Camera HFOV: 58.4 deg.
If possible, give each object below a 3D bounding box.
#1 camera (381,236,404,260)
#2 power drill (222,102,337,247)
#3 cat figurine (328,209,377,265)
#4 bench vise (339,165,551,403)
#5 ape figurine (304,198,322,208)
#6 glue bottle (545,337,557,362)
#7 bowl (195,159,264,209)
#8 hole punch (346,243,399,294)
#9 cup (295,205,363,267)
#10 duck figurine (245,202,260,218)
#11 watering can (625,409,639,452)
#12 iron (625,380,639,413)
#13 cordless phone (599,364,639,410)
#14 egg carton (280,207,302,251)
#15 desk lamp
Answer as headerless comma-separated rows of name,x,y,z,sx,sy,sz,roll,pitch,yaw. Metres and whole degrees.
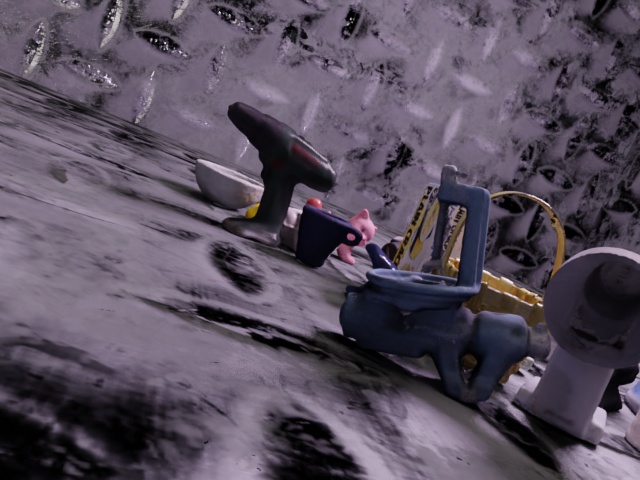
camera,0.196,0.035,1.330,0.137,0.101,0.142,18,9,-39
power drill,-0.089,-0.103,0.999,0.230,0.208,0.075,19,8,-31
cat figurine,0.059,-0.017,1.203,0.128,0.118,0.067,21,7,-15
bench vise,0.150,0.044,0.616,0.207,0.220,0.121,23,7,-6
ape figurine,-0.024,-0.054,1.315,0.076,0.092,0.078,25,7,18
glue bottle,0.439,0.138,1.038,0.078,0.173,0.037,23,7,1
bowl,-0.202,-0.112,1.245,0.167,0.075,0.167,23,7,-3
hole punch,0.100,0.063,0.845,0.101,0.091,0.108,22,7,-8
cup,0.009,0.004,0.980,0.117,0.095,0.092,26,7,20
duck figurine,-0.106,-0.068,1.182,0.078,0.086,0.104,20,8,-25
watering can,0.468,0.186,0.691,0.101,0.194,0.172,19,8,-34
iron,0.572,0.232,0.896,0.118,0.141,0.258,23,7,2
cordless phone,0.439,0.155,0.864,0.093,0.185,0.148,29,9,40
egg carton,-0.025,-0.014,1.104,0.107,0.069,0.151,26,8,23
desk lamp,0.308,0.111,0.651,0.117,0.213,0.204,27,8,27
